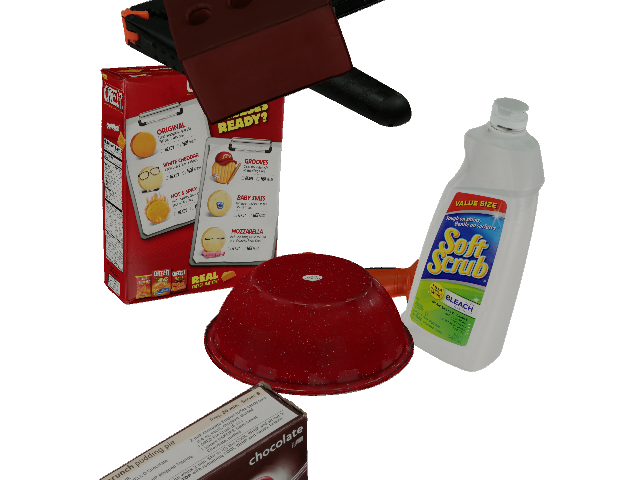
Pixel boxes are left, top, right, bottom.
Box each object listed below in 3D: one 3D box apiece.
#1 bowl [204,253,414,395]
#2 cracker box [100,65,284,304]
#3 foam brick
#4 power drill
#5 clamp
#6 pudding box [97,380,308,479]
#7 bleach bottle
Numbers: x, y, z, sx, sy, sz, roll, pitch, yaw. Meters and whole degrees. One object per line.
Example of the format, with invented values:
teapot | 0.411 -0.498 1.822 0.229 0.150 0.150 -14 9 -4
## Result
bowl | -0.007 0.053 0.808 0.162 0.055 0.162 2 23 -1
cracker box | -0.123 -0.058 1.018 0.163 0.214 0.072 -8 21 -31
foam brick | -0.031 -0.103 0.522 0.078 0.053 0.051 -21 -32 5
power drill | 0.043 0.068 1.238 0.188 0.057 0.184 0 27 6
clamp | -0.032 -0.137 0.736 0.210 0.164 0.036 -2 -42 -2
pudding box | -0.057 0.131 0.506 0.113 0.090 0.039 -30 46 -34
bleach bottle | 0.138 -0.009 0.953 0.103 0.251 0.067 28 36 31
